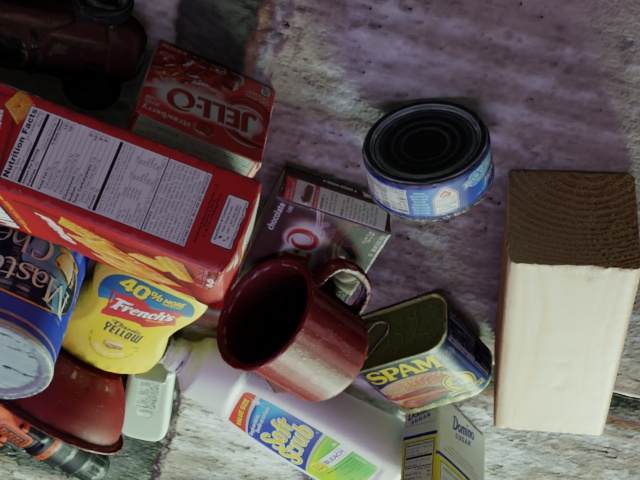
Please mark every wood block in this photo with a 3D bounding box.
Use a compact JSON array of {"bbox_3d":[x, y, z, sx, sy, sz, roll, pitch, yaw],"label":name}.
[{"bbox_3d":[0.180,0.052,0.806,0.090,0.090,0.206,3,139,8],"label":"wood block"}]

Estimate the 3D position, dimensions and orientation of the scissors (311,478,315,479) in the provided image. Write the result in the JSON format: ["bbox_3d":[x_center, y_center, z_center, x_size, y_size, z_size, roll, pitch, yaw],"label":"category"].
[{"bbox_3d":[0.010,0.228,1.093,0.096,0.016,0.201,-7,137,16],"label":"scissors"}]

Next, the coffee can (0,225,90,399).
[{"bbox_3d":[-0.238,0.036,0.821,0.103,0.140,0.103,5,139,4],"label":"coffee can"}]

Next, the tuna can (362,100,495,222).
[{"bbox_3d":[0.071,-0.054,0.707,0.086,0.086,0.034,-3,136,12],"label":"tuna can"}]

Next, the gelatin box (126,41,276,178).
[{"bbox_3d":[-0.077,-0.084,0.708,0.089,0.073,0.030,22,137,-15],"label":"gelatin box"}]

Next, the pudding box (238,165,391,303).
[{"bbox_3d":[-0.005,0.001,0.818,0.090,0.039,0.114,17,139,-10],"label":"pudding box"}]

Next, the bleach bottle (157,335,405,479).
[{"bbox_3d":[-0.039,0.159,0.988,0.250,0.068,0.103,30,135,-19],"label":"bleach bottle"}]

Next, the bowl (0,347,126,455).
[{"bbox_3d":[-0.230,0.121,0.944,0.162,0.162,0.055,33,92,-25],"label":"bowl"}]

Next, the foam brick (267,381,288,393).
[{"bbox_3d":[-0.024,0.088,0.911,0.051,0.053,0.078,-8,135,18],"label":"foam brick"}]

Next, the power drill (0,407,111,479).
[{"bbox_3d":[-0.334,0.212,1.105,0.188,0.057,0.184,-26,125,30],"label":"power drill"}]

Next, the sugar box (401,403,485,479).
[{"bbox_3d":[0.110,0.238,0.964,0.048,0.176,0.093,-21,130,27],"label":"sugar box"}]

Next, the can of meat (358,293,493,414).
[{"bbox_3d":[0.084,0.099,0.903,0.102,0.057,0.083,-21,134,30],"label":"can of meat"}]

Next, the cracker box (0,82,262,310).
[{"bbox_3d":[-0.152,-0.027,0.717,0.213,0.072,0.164,20,168,-2],"label":"cracker box"}]

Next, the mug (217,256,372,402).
[{"bbox_3d":[-0.009,0.063,0.805,0.117,0.093,0.081,-47,129,7],"label":"mug"}]

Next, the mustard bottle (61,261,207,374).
[{"bbox_3d":[-0.142,0.041,0.873,0.096,0.058,0.192,27,135,-20],"label":"mustard bottle"}]
